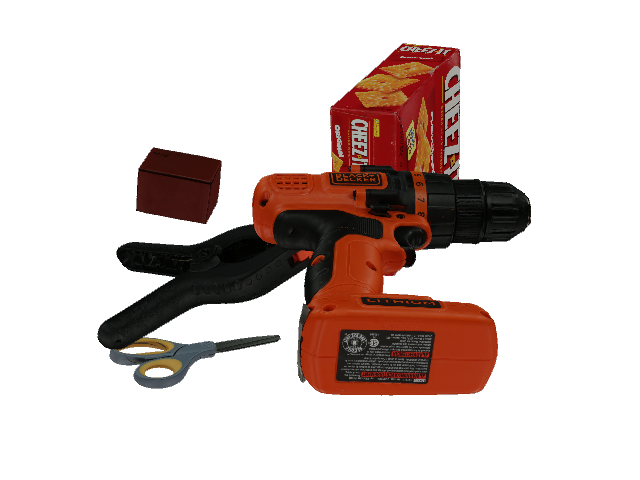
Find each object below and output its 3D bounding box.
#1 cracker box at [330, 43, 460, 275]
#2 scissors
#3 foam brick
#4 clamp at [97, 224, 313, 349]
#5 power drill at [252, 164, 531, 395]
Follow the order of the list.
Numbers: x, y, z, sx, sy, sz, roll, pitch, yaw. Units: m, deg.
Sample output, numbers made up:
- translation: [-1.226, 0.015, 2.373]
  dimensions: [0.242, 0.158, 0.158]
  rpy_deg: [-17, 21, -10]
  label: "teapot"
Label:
- translation: [0.079, -0.085, 1.044]
  dimensions: [0.072, 0.164, 0.213]
  rpy_deg: [9, 28, 21]
  label: "cracker box"
- translation: [-0.128, 0.130, 1.171]
  dimensions: [0.201, 0.016, 0.096]
  rpy_deg: [1, 26, -19]
  label: "scissors"
- translation: [-0.146, -0.057, 1.108]
  dimensions: [0.078, 0.051, 0.053]
  rpy_deg: [11, 31, 4]
  label: "foam brick"
- translation: [-0.091, 0.031, 0.814]
  dimensions: [0.172, 0.039, 0.120]
  rpy_deg: [-11, 40, 17]
  label: "clamp"
- translation: [0.052, 0.016, 0.643]
  dimensions: [0.184, 0.057, 0.187]
  rpy_deg: [-1, 30, -4]
  label: "power drill"
